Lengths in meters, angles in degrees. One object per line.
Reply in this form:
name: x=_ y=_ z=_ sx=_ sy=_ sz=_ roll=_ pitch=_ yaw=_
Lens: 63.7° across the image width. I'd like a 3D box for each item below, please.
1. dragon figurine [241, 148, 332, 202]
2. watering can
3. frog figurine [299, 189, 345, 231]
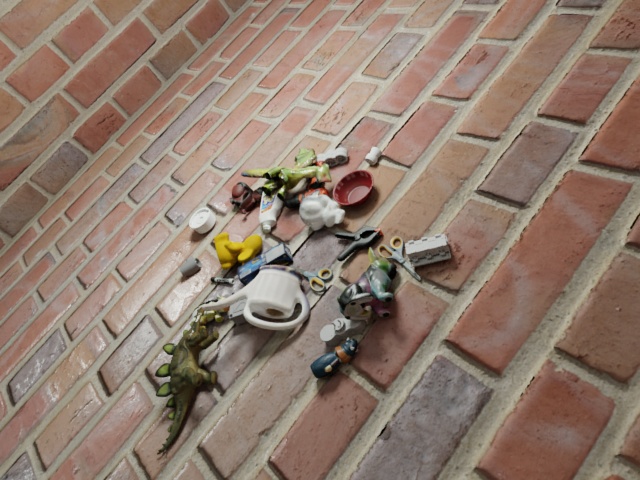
dragon figurine: x=-0.118 y=-0.279 z=2.015 sx=0.246 sy=0.119 sz=0.414 roll=-40 pitch=43 yaw=-24
watering can: x=-0.194 y=0.178 z=1.687 sx=0.348 sy=0.101 sz=0.230 roll=10 pitch=53 yaw=10
frog figurine: x=0.006 y=-0.092 z=1.824 sx=0.162 sy=0.123 sz=0.135 roll=40 pitch=116 yaw=39
